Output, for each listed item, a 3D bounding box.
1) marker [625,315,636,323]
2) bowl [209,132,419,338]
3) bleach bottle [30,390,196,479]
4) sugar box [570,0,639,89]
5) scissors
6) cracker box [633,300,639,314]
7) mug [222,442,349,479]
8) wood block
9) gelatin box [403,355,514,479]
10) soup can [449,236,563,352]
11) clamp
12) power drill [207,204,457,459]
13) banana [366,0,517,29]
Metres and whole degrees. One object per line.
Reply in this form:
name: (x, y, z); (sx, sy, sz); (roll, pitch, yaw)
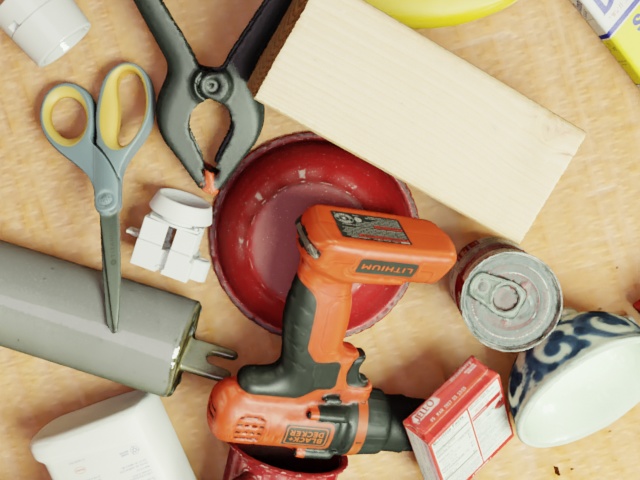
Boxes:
marker: (0.262, 0.109, 0.803); (0.020, 0.020, 0.121); (-38, 93, 6)
bowl: (-0.005, 0.001, 0.784); (0.162, 0.055, 0.162); (0, 96, 2)
bleach bottle: (-0.124, 0.244, 0.814); (0.102, 0.068, 0.251); (-20, 98, 10)
sugar box: (0.254, -0.154, 0.760); (0.093, 0.048, 0.176); (-39, 95, 9)
scissors: (-0.170, -0.036, 0.775); (0.096, 0.016, 0.201); (7, 76, 12)
cracker box: (0.360, 0.085, 0.770); (0.164, 0.072, 0.213); (-38, 95, 7)
mug: (-0.039, 0.190, 0.780); (0.093, 0.117, 0.081); (20, 103, 26)
wood block: (0.062, -0.091, 0.734); (0.206, 0.090, 0.091); (28, 99, -13)
gelatin box: (0.101, 0.136, 0.772); (0.073, 0.089, 0.030); (-41, 49, -17)
soup can: (0.129, 0.035, 0.758); (0.068, 0.102, 0.068); (0, 96, 2)
clamp: (-0.088, -0.121, 0.771); (0.120, 0.039, 0.171); (11, 103, -3)
power drill: (0.028, 0.073, 0.747); (0.184, 0.057, 0.188); (7, 117, -23)
banana: (0.060, -0.186, 0.770); (0.198, 0.037, 0.070); (12, 98, 1)
